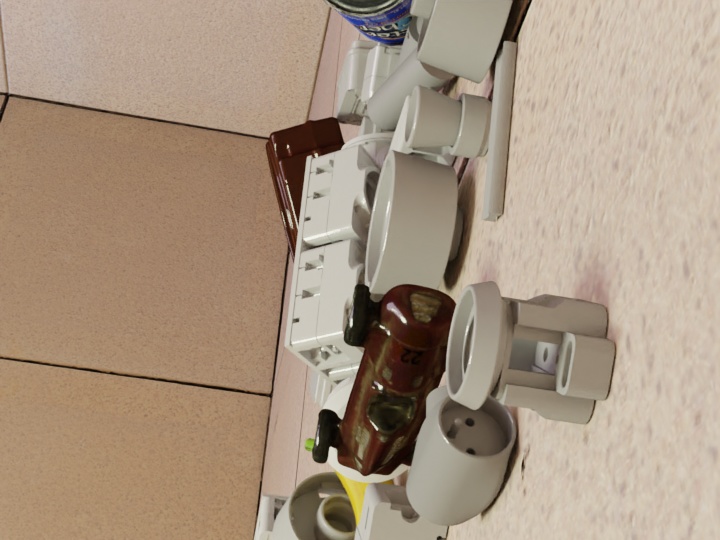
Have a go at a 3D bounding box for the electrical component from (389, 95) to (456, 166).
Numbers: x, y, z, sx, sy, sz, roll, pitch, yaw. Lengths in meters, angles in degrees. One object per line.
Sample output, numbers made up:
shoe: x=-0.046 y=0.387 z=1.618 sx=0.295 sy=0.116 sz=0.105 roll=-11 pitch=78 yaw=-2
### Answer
electrical component: x=0.053 y=-0.116 z=0.892 sx=0.083 sy=0.047 sz=0.075 roll=109 pitch=168 yaw=-57

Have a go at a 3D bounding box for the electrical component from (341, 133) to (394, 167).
electrical component: x=0.022 y=-0.090 z=0.995 sx=0.080 sy=0.080 sz=0.051 roll=115 pitch=158 yaw=-67

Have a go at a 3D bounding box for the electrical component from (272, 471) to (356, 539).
electrical component: x=-0.021 y=0.218 z=0.883 sx=0.099 sy=0.099 sz=0.064 roll=-88 pitch=16 yaw=-48

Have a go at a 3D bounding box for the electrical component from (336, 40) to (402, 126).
electrical component: x=0.018 y=-0.202 z=1.184 sx=0.113 sy=0.078 sz=0.057 roll=125 pitch=150 yaw=-76

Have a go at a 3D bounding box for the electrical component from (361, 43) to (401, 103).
electrical component: x=0.038 y=-0.183 z=1.050 sx=0.096 sy=0.062 sz=0.061 roll=-132 pitch=51 yaw=-82

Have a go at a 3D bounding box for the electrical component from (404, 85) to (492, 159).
electrical component: x=0.063 y=-0.104 z=0.758 sx=0.045 sy=0.055 sz=0.045 roll=-171 pitch=90 yaw=-84

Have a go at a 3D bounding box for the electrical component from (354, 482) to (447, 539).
electrical component: x=0.024 y=0.192 z=0.716 sx=0.056 sy=0.050 sz=0.089 roll=-143 pitch=62 yaw=-82

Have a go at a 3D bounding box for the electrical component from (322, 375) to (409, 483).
electrical component: x=0.008 y=0.119 z=0.828 sx=0.051 sy=0.080 sz=0.080 roll=-89 pitch=9 yaw=-81

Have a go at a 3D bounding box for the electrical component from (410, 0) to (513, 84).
electrical component: x=0.069 y=-0.190 z=0.747 sx=0.108 sy=0.060 sz=0.108 roll=-165 pitch=90 yaw=-87

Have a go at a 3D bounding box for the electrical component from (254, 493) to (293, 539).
electrical component: x=-0.051 y=0.302 z=0.974 sx=0.060 sy=0.105 sz=0.186 roll=-95 pitch=15 yaw=-65

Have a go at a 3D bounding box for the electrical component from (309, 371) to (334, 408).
electrical component: x=-0.018 y=0.093 z=1.189 sx=0.109 sy=0.056 sz=0.108 roll=-157 pitch=76 yaw=-83

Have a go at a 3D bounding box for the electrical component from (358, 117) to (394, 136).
electrical component: x=0.022 y=-0.091 z=1.087 sx=0.078 sy=0.057 sz=0.113 roll=111 pitch=166 yaw=-61

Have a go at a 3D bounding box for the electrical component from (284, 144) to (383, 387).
electrical component: x=0.000 y=0.000 z=0.902 sx=0.105 sy=0.060 sz=0.186 roll=45 pitch=-140 yaw=-46

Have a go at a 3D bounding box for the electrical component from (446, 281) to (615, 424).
electrical component: x=0.072 y=0.036 z=0.480 sx=0.078 sy=0.057 sz=0.058 roll=-155 pitch=74 yaw=-83

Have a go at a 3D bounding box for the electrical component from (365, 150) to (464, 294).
electrical component: x=0.043 y=-0.031 z=0.803 sx=0.108 sy=0.060 sz=0.108 roll=-171 pitch=90 yaw=-84

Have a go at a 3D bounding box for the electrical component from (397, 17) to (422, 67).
electrical component: x=0.062 y=-0.205 z=0.954 sx=0.081 sy=0.043 sz=0.043 roll=109 pitch=168 yaw=-55

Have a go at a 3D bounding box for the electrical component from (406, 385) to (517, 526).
electrical component: x=0.056 y=0.091 z=0.606 sx=0.077 sy=0.043 sz=0.079 roll=106 pitch=170 yaw=-49
